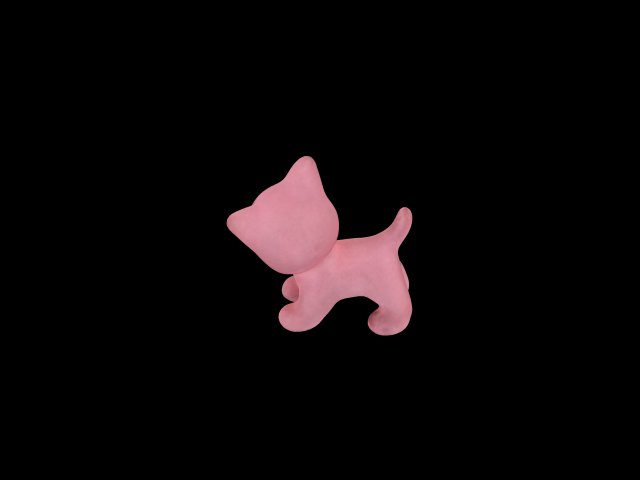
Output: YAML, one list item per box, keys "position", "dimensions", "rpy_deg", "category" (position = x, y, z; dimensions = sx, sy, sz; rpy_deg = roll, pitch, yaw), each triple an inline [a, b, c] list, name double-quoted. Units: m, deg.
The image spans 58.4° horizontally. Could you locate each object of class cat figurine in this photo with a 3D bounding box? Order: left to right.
- position: [0.004, 0.001, 0.400]
  dimensions: [0.128, 0.118, 0.067]
  rpy_deg: [0, 28, 0]
  category: "cat figurine"
